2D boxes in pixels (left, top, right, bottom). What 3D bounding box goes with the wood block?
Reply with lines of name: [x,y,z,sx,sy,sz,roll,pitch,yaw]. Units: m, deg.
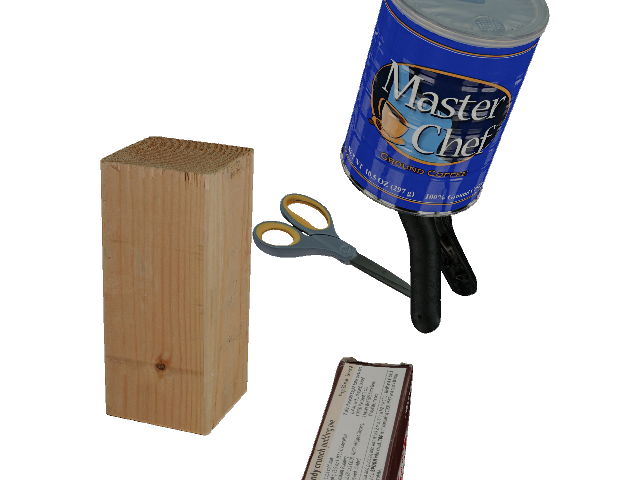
wood block: [-0.110,0.032,0.826,0.091,0.206,0.090,9,20,16]

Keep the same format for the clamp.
clamp: [0.090,-0.007,0.913,0.039,0.171,0.120,-13,17,24]

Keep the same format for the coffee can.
coffee can: [0.077,-0.101,0.698,0.102,0.140,0.103,8,41,-8]

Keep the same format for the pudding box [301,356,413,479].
pudding box: [0.015,0.116,0.465,0.039,0.090,0.113,7,24,6]

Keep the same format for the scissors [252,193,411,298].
scissors: [0.007,0.018,1.079,0.096,0.016,0.202,-25,48,-22]
